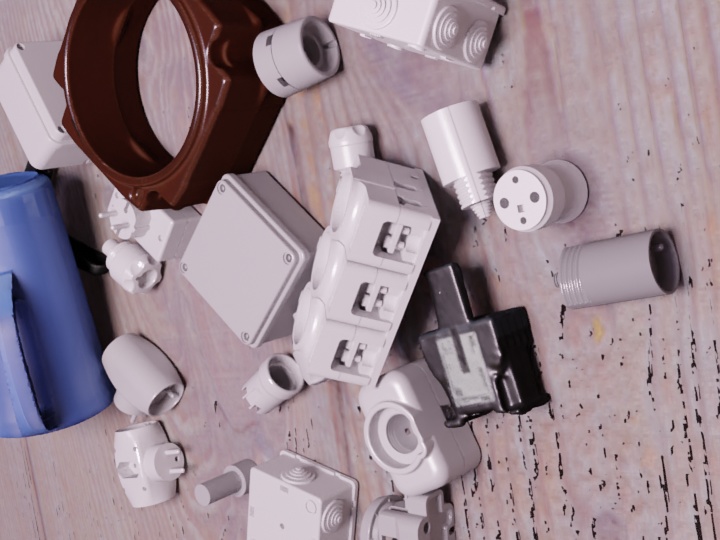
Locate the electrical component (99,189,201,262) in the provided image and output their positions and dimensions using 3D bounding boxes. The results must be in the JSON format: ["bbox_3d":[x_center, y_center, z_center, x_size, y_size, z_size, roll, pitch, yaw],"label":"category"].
[{"bbox_3d":[-0.204,-0.049,0.990,0.083,0.076,0.047,42,123,26],"label":"electrical component"}]

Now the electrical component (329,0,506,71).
[{"bbox_3d":[0.039,-0.177,0.748,0.100,0.100,0.048,24,101,34],"label":"electrical component"}]

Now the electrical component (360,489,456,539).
[{"bbox_3d":[0.038,0.210,0.858,0.057,0.058,0.078,2,100,36],"label":"electrical component"}]

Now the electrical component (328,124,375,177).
[{"bbox_3d":[-0.004,-0.082,0.844,0.035,0.035,0.061,-3,100,40],"label":"electrical component"}]

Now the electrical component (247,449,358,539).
[{"bbox_3d":[-0.053,0.216,0.939,0.100,0.048,0.099,16,109,36],"label":"electrical component"}]

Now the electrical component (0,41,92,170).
[{"bbox_3d":[-0.294,-0.161,1.039,0.057,0.078,0.113,-39,74,41],"label":"electrical component"}]

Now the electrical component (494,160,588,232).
[{"bbox_3d":[0.123,-0.051,0.732,0.045,0.055,0.045,10,105,38],"label":"electrical component"}]

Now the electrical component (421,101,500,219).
[{"bbox_3d":[0.077,-0.076,0.772,0.043,0.043,0.081,-22,85,40],"label":"electrical component"}]

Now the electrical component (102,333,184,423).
[{"bbox_3d":[-0.219,0.116,1.059,0.077,0.043,0.079,42,123,25],"label":"electrical component"}]

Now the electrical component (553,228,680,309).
[{"bbox_3d":[0.165,0.001,0.716,0.081,0.043,0.043,-12,92,41],"label":"electrical component"}]

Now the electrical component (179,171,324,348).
[{"bbox_3d":[-0.088,-0.010,0.915,0.108,0.056,0.108,46,124,23],"label":"electrical component"}]

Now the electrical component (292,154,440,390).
[{"bbox_3d":[0.000,0.000,0.812,0.089,0.062,0.150,-101,28,-60],"label":"electrical component"}]

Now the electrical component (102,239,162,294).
[{"bbox_3d":[-0.223,-0.007,1.036,0.062,0.043,0.043,37,121,29],"label":"electrical component"}]

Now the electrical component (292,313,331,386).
[{"bbox_3d":[-0.036,0.062,0.896,0.043,0.043,0.062,-32,78,39],"label":"electrical component"}]

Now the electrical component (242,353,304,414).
[{"bbox_3d":[-0.077,0.101,0.941,0.046,0.040,0.040,-43,72,38],"label":"electrical component"}]

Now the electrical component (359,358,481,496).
[{"bbox_3d":[0.043,0.122,0.833,0.054,0.059,0.095,-31,79,39],"label":"electrical component"}]

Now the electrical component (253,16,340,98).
[{"bbox_3d":[-0.049,-0.170,0.850,0.047,0.055,0.055,-13,91,37],"label":"electrical component"}]

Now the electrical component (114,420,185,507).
[{"bbox_3d":[-0.201,0.190,1.059,0.079,0.043,0.077,-12,91,41],"label":"electrical component"}]
